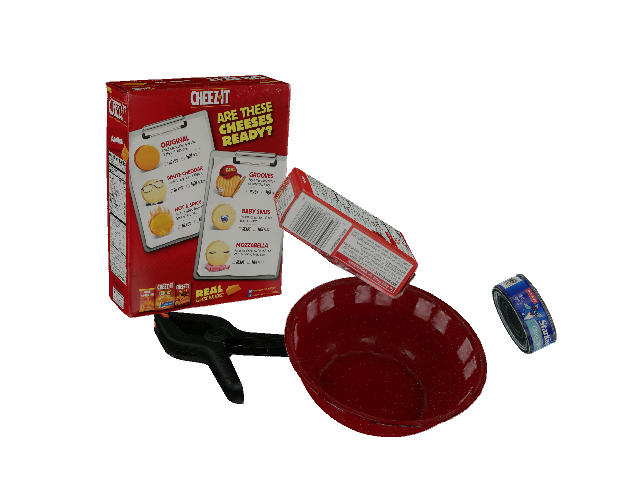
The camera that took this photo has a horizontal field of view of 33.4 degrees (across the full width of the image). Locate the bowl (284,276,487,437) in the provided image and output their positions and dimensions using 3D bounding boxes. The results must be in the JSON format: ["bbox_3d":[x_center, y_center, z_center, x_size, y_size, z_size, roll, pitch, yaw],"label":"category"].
[{"bbox_3d":[0.047,0.102,0.845,0.162,0.055,0.162,8,38,-6],"label":"bowl"}]

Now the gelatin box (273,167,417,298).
[{"bbox_3d":[0.015,-0.006,0.673,0.089,0.030,0.073,32,10,-12],"label":"gelatin box"}]

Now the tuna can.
[{"bbox_3d":[0.225,0.082,1.187,0.033,0.086,0.086,-26,3,-6],"label":"tuna can"}]

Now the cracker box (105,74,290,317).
[{"bbox_3d":[-0.118,-0.046,1.016,0.163,0.214,0.072,-7,20,-30],"label":"cracker box"}]

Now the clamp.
[{"bbox_3d":[-0.123,0.129,1.262,0.210,0.036,0.164,14,23,25],"label":"clamp"}]
